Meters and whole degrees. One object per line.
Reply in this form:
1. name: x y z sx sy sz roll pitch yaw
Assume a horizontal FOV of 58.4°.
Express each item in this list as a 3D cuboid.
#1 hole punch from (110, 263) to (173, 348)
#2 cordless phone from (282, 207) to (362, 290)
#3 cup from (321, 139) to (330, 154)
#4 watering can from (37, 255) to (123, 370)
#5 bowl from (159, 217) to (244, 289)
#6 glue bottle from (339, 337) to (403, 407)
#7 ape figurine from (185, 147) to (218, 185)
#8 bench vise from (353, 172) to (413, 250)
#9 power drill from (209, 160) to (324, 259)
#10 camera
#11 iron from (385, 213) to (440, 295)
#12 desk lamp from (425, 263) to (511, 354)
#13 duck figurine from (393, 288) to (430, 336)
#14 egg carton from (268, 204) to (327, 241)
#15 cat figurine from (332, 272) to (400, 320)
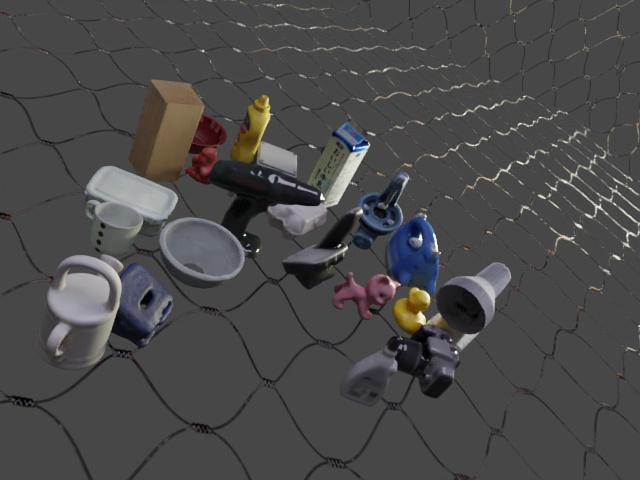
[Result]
1. hole punch: -0.301 0.106 0.957 0.101 0.091 0.109 27 35 -5
2. cordless phone: 0.011 0.004 1.232 0.094 0.185 0.148 40 36 14
3. cup: 0.038 -0.227 1.622 0.118 0.095 0.091 -7 49 -42
4. watering can: -0.351 0.091 0.849 0.101 0.194 0.172 12 39 -25
5. bowl: -0.235 0.037 1.106 0.168 0.074 0.167 20 36 -15
6. glue bottle: 0.103 0.231 1.027 0.078 0.173 0.037 24 35 -9
7. ape figurine: -0.267 -0.178 1.337 0.076 0.092 0.077 18 36 -18
8. bench vise: 0.159 -0.103 1.445 0.122 0.219 0.207 21 35 -13
9. power drill: -0.131 -0.066 1.194 0.230 0.208 0.075 24 35 -9
10. camera: 0.206 0.227 1.171 0.137 0.100 0.143 22 35 -12
11. iron: 0.241 0.010 1.434 0.119 0.141 0.258 18 36 -17
12. desk lamp: 0.322 0.147 1.258 0.117 0.213 0.204 43 37 19
13. duck figurine: 0.214 0.155 1.281 0.078 0.086 0.104 14 38 -23
14. egg carton: -0.052 -0.060 1.367 0.107 0.069 0.151 40 36 14
15. cat figurine: 0.105 0.106 1.233 0.128 0.117 0.067 22 35 -12
